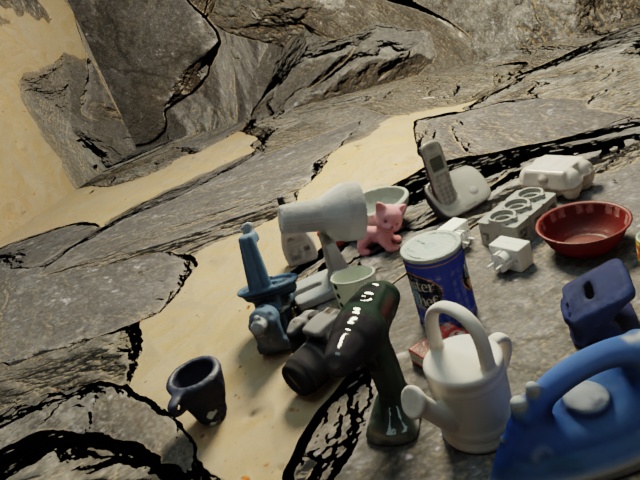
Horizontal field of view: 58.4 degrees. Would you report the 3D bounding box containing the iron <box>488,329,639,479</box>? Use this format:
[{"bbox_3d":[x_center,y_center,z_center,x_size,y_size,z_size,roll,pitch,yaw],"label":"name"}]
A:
[{"bbox_3d":[0.295,0.184,0.648,0.258,0.142,0.118,-22,24,-7],"label":"iron"}]

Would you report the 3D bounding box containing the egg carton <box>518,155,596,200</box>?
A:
[{"bbox_3d":[0.521,-0.140,1.268,0.107,0.069,0.149,-33,27,-28],"label":"egg carton"}]

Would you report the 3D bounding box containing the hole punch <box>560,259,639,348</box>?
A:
[{"bbox_3d":[0.403,0.089,0.834,0.101,0.091,0.109,-11,25,19],"label":"hole punch"}]

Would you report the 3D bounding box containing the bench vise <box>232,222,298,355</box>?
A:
[{"bbox_3d":[-0.097,0.084,1.060,0.121,0.220,0.207,-22,24,-6],"label":"bench vise"}]

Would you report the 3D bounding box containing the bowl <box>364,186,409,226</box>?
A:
[{"bbox_3d":[0.140,-0.064,1.384,0.167,0.075,0.167,-16,24,8],"label":"bowl"}]

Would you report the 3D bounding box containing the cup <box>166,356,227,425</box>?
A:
[{"bbox_3d":[-0.193,0.257,0.916,0.091,0.095,0.118,-7,26,25],"label":"cup"}]

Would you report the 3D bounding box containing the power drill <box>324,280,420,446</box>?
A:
[{"bbox_3d":[0.076,0.166,0.767,0.075,0.209,0.230,-9,26,21],"label":"power drill"}]

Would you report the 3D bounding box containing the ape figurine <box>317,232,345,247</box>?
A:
[{"bbox_3d":[0.027,-0.032,1.379,0.077,0.092,0.076,-17,24,4],"label":"ape figurine"}]

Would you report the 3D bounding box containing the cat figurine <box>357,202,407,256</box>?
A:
[{"bbox_3d":[0.134,-0.035,1.271,0.127,0.118,0.067,-10,26,21],"label":"cat figurine"}]

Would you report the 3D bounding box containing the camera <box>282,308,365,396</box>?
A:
[{"bbox_3d":[-0.011,0.179,0.940,0.142,0.101,0.137,7,35,45],"label":"camera"}]

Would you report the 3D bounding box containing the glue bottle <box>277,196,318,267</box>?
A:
[{"bbox_3d":[-0.064,-0.024,1.328,0.078,0.173,0.037,-18,24,3],"label":"glue bottle"}]

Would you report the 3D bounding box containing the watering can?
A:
[{"bbox_3d":[0.176,0.166,0.711,0.100,0.194,0.173,-1,30,36],"label":"watering can"}]

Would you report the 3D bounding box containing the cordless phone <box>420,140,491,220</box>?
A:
[{"bbox_3d":[0.304,-0.152,1.313,0.148,0.185,0.093,-28,25,-19],"label":"cordless phone"}]

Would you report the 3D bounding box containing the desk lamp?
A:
[{"bbox_3d":[0.011,0.004,1.160,0.203,0.214,0.117,-23,24,-8],"label":"desk lamp"}]
